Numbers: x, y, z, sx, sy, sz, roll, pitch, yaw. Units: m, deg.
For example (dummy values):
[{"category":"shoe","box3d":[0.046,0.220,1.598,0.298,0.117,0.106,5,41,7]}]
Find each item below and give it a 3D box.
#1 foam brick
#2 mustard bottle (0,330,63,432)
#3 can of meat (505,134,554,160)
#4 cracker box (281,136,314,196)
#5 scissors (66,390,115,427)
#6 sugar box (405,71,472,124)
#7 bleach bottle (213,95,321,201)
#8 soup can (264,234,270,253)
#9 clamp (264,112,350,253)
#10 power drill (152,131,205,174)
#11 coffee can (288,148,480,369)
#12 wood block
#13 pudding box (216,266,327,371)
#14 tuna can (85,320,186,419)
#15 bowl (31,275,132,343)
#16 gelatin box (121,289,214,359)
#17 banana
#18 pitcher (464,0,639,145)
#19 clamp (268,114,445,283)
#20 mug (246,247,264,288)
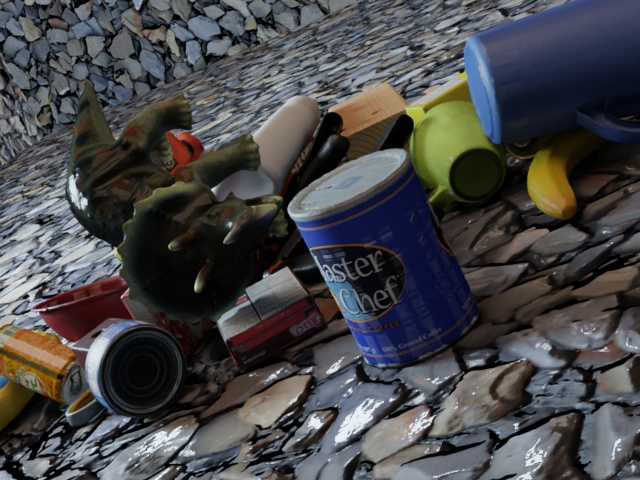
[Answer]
[{"category":"foam brick","box3d":[-0.187,0.110,1.009,0.078,0.051,0.052,-1,30,49]},{"category":"mustard bottle","box3d":[-0.352,0.168,1.130,0.096,0.058,0.191,-10,23,23]},{"category":"can of meat","box3d":[0.249,-0.133,1.121,0.102,0.057,0.083,-14,19,35]},{"category":"cracker box","box3d":[-0.117,-0.070,1.459,0.214,0.072,0.164,-8,26,46]},{"category":"scissors","box3d":[-0.170,0.121,1.069,0.096,0.016,0.201,-7,25,44]},{"category":"sugar box","box3d":[0.189,-0.149,1.194,0.176,0.093,0.048,-33,18,-17]},{"category":"bleach bottle","box3d":[-0.048,-0.109,1.240,0.103,0.068,0.250,-56,3,36]},{"category":"soup can","box3d":[-0.093,-0.005,1.238,0.069,0.068,0.102,-11,22,43]},{"category":"clamp","box3d":[-0.013,-0.059,1.180,0.120,0.039,0.171,-100,34,-80]},{"category":"power drill","box3d":[-0.222,-0.069,1.355,0.184,0.057,0.188,-49,5,-3]},{"category":"coffee can","box3d":[0.051,0.014,0.833,0.103,0.140,0.103,-25,17,8]},{"category":"wood block","box3d":[0.073,-0.122,1.295,0.091,0.090,0.206,-25,16,4]},{"category":"pudding box","box3d":[-0.050,0.071,0.997,0.090,0.039,0.113,-27,18,-5]},{"category":"tuna can","box3d":[-0.163,0.115,0.953,0.086,0.086,0.034,-35,20,-25]},{"category":"bowl","box3d":[-0.238,0.077,1.199,0.162,0.055,0.162,-17,7,2]},{"category":"gelatin box","box3d":[-0.150,0.070,1.060,0.030,0.089,0.073,-20,18,29]},{"category":"banana","box3d":[0.227,-0.068,0.992,0.070,0.037,0.197,-15,20,36]},{"category":"pitcher","box3d":[0.267,-0.162,0.994,0.243,0.145,0.149,-16,13,2]},{"category":"clamp","box3d":[0.034,-0.016,1.063,0.210,0.036,0.164,-42,33,16]},{"category":"mug","box3d":[-0.105,0.027,1.123,0.081,0.093,0.117,-1,62,6]}]
